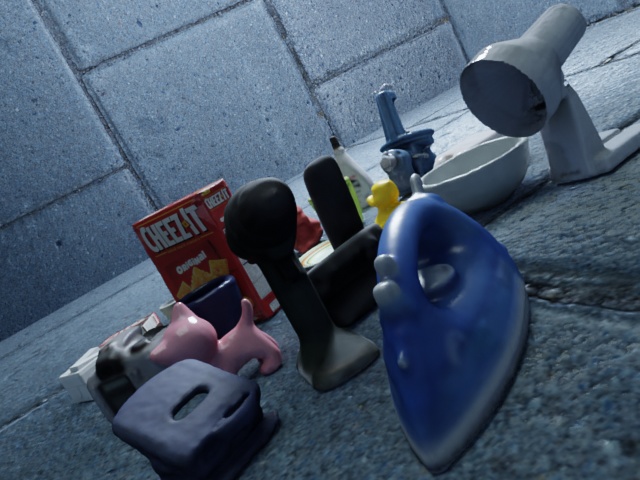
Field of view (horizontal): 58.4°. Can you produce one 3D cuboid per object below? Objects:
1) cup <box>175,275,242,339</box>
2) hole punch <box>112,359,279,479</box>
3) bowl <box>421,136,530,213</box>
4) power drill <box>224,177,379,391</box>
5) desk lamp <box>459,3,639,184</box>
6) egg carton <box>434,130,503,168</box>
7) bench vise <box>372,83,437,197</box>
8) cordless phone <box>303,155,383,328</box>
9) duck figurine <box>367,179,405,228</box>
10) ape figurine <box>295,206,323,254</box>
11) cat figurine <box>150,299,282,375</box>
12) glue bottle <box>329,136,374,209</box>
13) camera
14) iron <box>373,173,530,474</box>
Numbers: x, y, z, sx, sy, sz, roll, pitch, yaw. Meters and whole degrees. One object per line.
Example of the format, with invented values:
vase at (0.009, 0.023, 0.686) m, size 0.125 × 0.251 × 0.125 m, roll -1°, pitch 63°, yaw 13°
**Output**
cup at (-0.149, 0.112, 0.799) m, size 0.117 × 0.095 × 0.092 m, roll -19°, pitch 14°, yaw 37°
hole punch at (-0.108, 0.159, 0.507) m, size 0.100 × 0.091 × 0.109 m, roll -18°, pitch 15°, yaw 40°
bowl at (0.234, -0.086, 0.836) m, size 0.167 × 0.075 × 0.167 m, roll -27°, pitch 11°, yaw 6°
power drill at (-0.028, 0.036, 0.562) m, size 0.076 × 0.208 × 0.229 m, roll -31°, pitch 12°, yaw -15°
desk lamp at (0.304, -0.182, 0.740) m, size 0.203 × 0.214 × 0.117 m, roll -33°, pitch 13°, yaw -22°
egg carton at (0.273, -0.141, 0.998) m, size 0.150 × 0.069 × 0.107 m, roll -33°, pitch 12°, yaw -23°
bench vise at (0.170, -0.214, 1.179) m, size 0.121 × 0.220 × 0.207 m, roll -24°, pitch 12°, yaw 16°
cordless phone at (0.006, 0.002, 0.693) m, size 0.148 × 0.185 × 0.094 m, roll -37°, pitch 14°, yaw -36°
duck figurine at (0.122, -0.062, 0.960) m, size 0.078 × 0.086 × 0.104 m, roll -37°, pitch 14°, yaw -37°
ape figurine at (-0.038, -0.026, 1.161) m, size 0.078 × 0.092 × 0.076 m, roll -27°, pitch 12°, yaw 6°
cat figurine at (-0.123, 0.118, 0.657) m, size 0.128 × 0.118 × 0.067 m, roll -30°, pitch 12°, yaw -11°
glue bottle at (0.063, -0.149, 1.260) m, size 0.078 × 0.173 × 0.037 m, roll -23°, pitch 13°, yaw 22°
camera at (-0.222, 0.155, 0.766) m, size 0.143 × 0.101 × 0.137 m, roll -24°, pitch 12°, yaw 16°
iron at (0.085, 0.040, 0.457) m, size 0.118 × 0.141 × 0.259 m, roll -22°, pitch 13°, yaw 26°
